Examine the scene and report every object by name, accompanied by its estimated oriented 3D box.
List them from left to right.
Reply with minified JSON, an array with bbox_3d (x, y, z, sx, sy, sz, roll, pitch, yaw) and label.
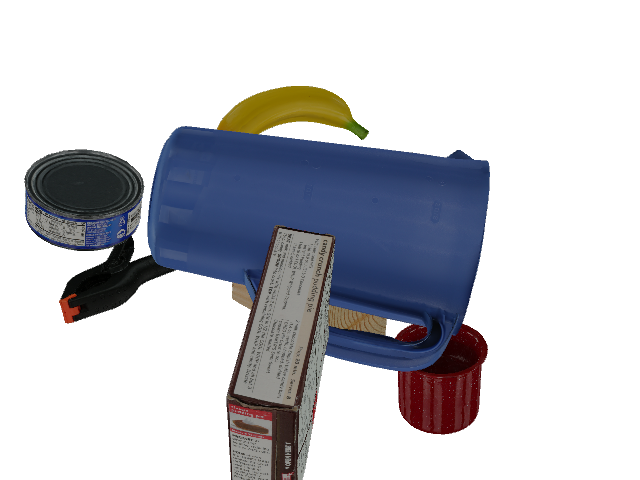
[{"bbox_3d":[-0.175,-0.030,0.789,0.086,0.034,0.086,8,36,-6],"label":"tuna can"},{"bbox_3d":[-0.212,0.038,1.174,0.120,0.039,0.171,-4,27,30],"label":"clamp"},{"bbox_3d":[-0.019,0.063,0.561,0.039,0.113,0.090,7,-40,4],"label":"pudding box"},{"bbox_3d":[-0.037,-0.129,1.104,0.197,0.037,0.070,-11,51,-37],"label":"banana"},{"bbox_3d":[-0.016,0.054,1.290,0.090,0.090,0.206,-7,18,-34],"label":"wood block"},{"bbox_3d":[-0.002,-0.005,0.793,0.243,0.145,0.149,10,16,2],"label":"pitcher"},{"bbox_3d":[0.126,0.133,1.074,0.093,0.081,0.117,21,39,34],"label":"mug"}]
